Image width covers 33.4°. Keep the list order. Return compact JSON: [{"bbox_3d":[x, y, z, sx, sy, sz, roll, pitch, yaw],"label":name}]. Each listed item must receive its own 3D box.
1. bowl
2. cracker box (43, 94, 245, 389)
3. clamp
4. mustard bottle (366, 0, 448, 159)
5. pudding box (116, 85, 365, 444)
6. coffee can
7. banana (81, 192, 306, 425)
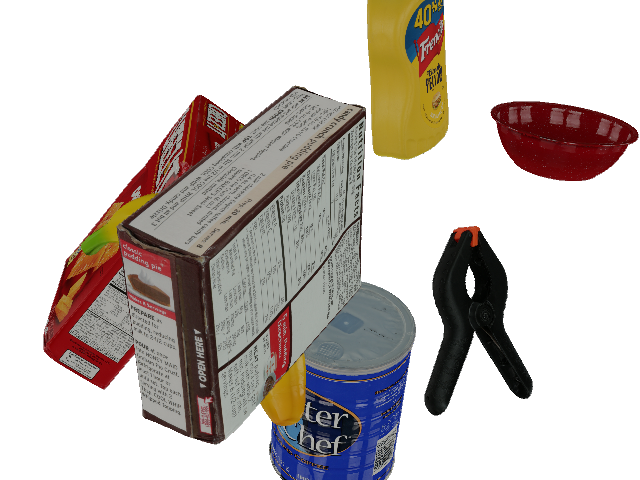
[{"bbox_3d":[0.265,-0.107,1.182,0.162,0.055,0.162,5,23,-3],"label":"bowl"},{"bbox_3d":[-0.145,-0.003,0.914,0.072,0.214,0.164,34,21,-20],"label":"cracker box"},{"bbox_3d":[0.132,0.076,0.970,0.120,0.171,0.039,-15,2,-38],"label":"clamp"},{"bbox_3d":[0.075,-0.173,0.914,0.058,0.192,0.096,13,34,29],"label":"mustard bottle"},{"bbox_3d":[-0.024,0.007,0.400,0.039,0.090,0.113,18,40,23],"label":"pudding box"},{"bbox_3d":[0.014,0.115,0.824,0.103,0.140,0.103,3,36,-2],"label":"coffee can"},{"bbox_3d":[-0.062,0.023,0.604,0.037,0.070,0.198,6,24,-49],"label":"banana"}]
